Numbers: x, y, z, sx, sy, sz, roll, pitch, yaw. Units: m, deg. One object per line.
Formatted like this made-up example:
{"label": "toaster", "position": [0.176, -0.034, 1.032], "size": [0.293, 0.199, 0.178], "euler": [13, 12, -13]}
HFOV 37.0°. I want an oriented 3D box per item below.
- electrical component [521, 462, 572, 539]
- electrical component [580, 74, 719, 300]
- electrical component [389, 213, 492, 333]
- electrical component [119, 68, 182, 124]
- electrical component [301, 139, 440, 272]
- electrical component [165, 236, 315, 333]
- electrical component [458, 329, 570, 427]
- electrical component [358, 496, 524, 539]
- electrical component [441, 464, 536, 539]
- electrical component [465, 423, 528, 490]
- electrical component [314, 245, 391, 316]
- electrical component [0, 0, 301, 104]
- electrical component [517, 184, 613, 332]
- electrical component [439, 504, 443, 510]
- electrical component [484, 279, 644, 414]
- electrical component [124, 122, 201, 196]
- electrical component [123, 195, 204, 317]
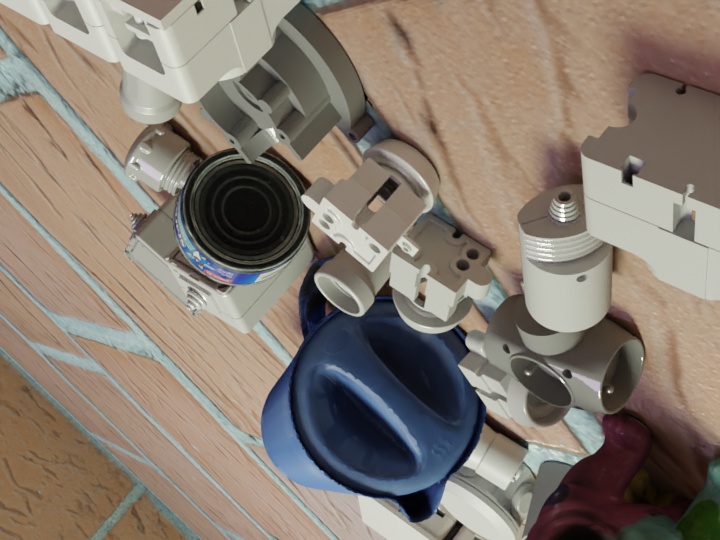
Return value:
{"label": "electrical component", "position": [0.168, 0.191, 0.788], "size": [0.099, 0.064, 0.099], "euler": [21, 154, 11]}
{"label": "electrical component", "position": [0.135, -0.027, 0.408], "size": [0.089, 0.050, 0.055], "euler": [27, 154, 31]}
{"label": "electrical component", "position": [0.044, 0.005, 0.627], "size": [0.066, 0.048, 0.055], "euler": [33, 150, 18]}
{"label": "electrical component", "position": [-0.134, -0.122, 0.685], "size": [0.040, 0.040, 0.046], "euler": [36, 152, 11]}
{"label": "electrical component", "position": [0.011, -0.038, 0.584], "size": [0.066, 0.055, 0.048], "euler": [40, 159, 1]}
{"label": "electrical component", "position": [-0.086, -0.002, 0.758], "size": [0.062, 0.096, 0.061], "euler": [28, 156, 29]}
{"label": "electrical component", "position": [0.099, 0.068, 0.658], "size": [0.055, 0.048, 0.066], "euler": [22, 153, 55]}
{"label": "electrical component", "position": [0.091, 0.248, 0.996], "size": [0.186, 0.060, 0.105], "euler": [32, 157, 20]}
{"label": "electrical component", "position": [0.101, 0.175, 0.853], "size": [0.080, 0.051, 0.080], "euler": [34, 158, 16]}
{"label": "electrical component", "position": [0.092, 0.134, 0.805], "size": [0.065, 0.044, 0.044], "euler": [31, 157, 12]}
{"label": "electrical component", "position": [0.000, 0.000, 0.687], "size": [0.040, 0.046, 0.040], "euler": [34, 158, 16]}
{"label": "electrical component", "position": [-0.111, -0.151, 0.519], "size": [0.150, 0.089, 0.061], "euler": [30, 156, 25]}
{"label": "electrical component", "position": [0.098, -0.010, 0.511], "size": [0.043, 0.043, 0.081], "euler": [29, 156, 28]}
{"label": "electrical component", "position": [0.057, 0.163, 0.914], "size": [0.081, 0.042, 0.063], "euler": [25, 152, 34]}
{"label": "electrical component", "position": [0.106, 0.034, 0.581], "size": [0.077, 0.044, 0.079], "euler": [22, 151, 40]}
{"label": "electrical component", "position": [-0.134, -0.074, 0.773], "size": [0.062, 0.048, 0.048], "euler": [34, 159, -2]}
{"label": "electrical component", "position": [-0.142, -0.019, 0.867], "size": [0.096, 0.061, 0.062], "euler": [43, 158, -6]}
